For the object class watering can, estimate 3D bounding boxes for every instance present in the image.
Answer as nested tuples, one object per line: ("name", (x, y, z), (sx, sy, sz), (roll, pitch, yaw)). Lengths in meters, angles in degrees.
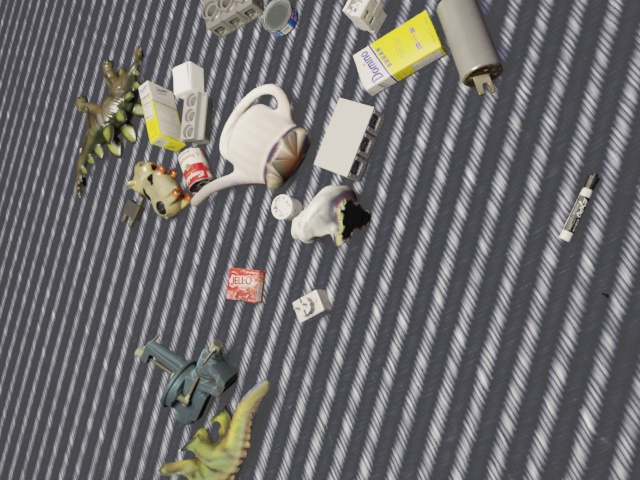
("watering can", (-0.156, -0.186, 1.182), (0.227, 0.103, 0.345), (35, 99, 29))

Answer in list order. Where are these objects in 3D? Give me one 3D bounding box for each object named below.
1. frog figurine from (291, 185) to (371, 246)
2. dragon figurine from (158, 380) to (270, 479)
("frog figurine", (0.003, -0.054, 1.064), (0.160, 0.120, 0.140), (8, 54, 40))
("dragon figurine", (-0.190, 0.504, 1.111), (0.405, 0.123, 0.244), (-42, 81, 21))
